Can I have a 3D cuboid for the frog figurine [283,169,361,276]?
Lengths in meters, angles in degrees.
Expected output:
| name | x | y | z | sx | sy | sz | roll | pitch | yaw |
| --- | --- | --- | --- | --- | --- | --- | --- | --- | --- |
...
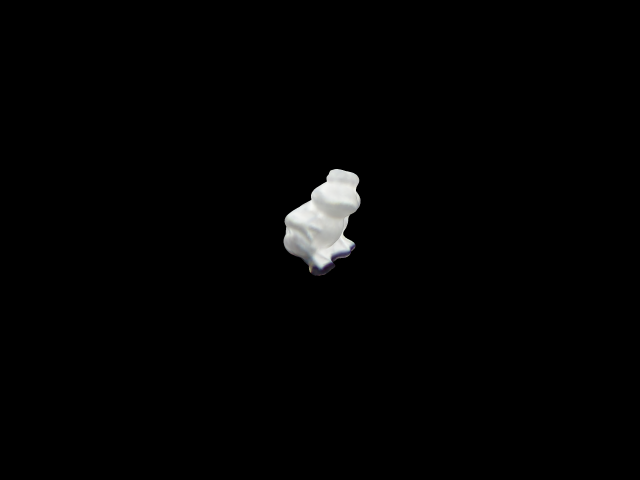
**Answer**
| name | x | y | z | sx | sy | sz | roll | pitch | yaw |
| --- | --- | --- | --- | --- | --- | --- | --- | --- | --- |
| frog figurine | 0.003 | -0.043 | 0.850 | 0.138 | 0.156 | 0.124 | -17 | 31 | -32 |
